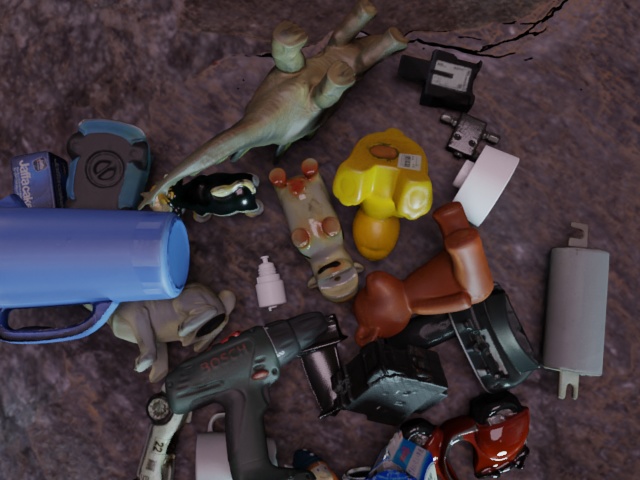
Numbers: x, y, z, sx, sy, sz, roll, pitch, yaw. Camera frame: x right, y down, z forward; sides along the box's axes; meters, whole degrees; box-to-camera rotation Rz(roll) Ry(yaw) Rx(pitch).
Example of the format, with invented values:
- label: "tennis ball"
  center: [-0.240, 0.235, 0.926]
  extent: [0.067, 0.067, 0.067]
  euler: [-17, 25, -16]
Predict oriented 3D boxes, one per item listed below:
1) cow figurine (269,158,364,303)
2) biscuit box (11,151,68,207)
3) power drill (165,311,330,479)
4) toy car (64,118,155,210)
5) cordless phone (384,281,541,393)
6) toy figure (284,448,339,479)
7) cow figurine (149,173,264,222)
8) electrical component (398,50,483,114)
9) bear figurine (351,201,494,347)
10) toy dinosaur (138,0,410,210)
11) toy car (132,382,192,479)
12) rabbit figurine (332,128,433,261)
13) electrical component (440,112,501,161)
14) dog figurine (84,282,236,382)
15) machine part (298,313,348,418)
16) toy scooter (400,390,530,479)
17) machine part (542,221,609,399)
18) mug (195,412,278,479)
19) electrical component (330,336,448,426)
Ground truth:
- label: "cow figurine"
  center: [-0.002, -0.002, 0.749]
  extent: [0.085, 0.127, 0.195]
  euler: [-23, 70, 2]
- label: "biscuit box"
  center: [-0.395, -0.023, 0.777]
  extent: [0.059, 0.063, 0.202]
  euler: [-11, 84, -1]
- label: "power drill"
  center: [-0.069, 0.212, 0.687]
  extent: [0.232, 0.086, 0.207]
  euler: [-14, 77, -15]
- label: "toy car"
  center: [-0.292, -0.083, 0.761]
  extent: [0.109, 0.103, 0.161]
  euler: [7, 89, -2]
- label: "cordless phone"
  center: [0.194, 0.152, 0.749]
  extent: [0.184, 0.088, 0.146]
  euler: [-25, 85, 10]
- label: "toy figure"
  center: [0.005, 0.345, 0.705]
  extent: [0.058, 0.064, 0.154]
  euler: [-33, 56, 14]
- label: "cow figurine"
  center: [-0.168, -0.061, 0.760]
  extent: [0.167, 0.098, 0.068]
  euler: [-5, 90, 0]
- label: "electrical component"
  center: [0.173, -0.236, 0.796]
  extent: [0.119, 0.047, 0.074]
  euler: [11, 84, 3]
- label: "bear figurine"
  center: [0.119, 0.051, 0.706]
  extent: [0.196, 0.120, 0.131]
  euler: [-18, 116, 13]
- label: "toy dinosaur"
  center: [-0.032, -0.181, 0.700]
  extent: [0.471, 0.198, 0.105]
  euler: [-36, 83, -35]
- label: "toy car"
  center: [-0.216, 0.281, 0.734]
  extent: [0.056, 0.073, 0.201]
  euler: [14, 84, 3]
- label: "rabbit figurine"
  center: [0.076, -0.056, 0.736]
  extent: [0.122, 0.162, 0.173]
  euler: [2, 127, 0]
- label: "electrical component"
  center: [0.216, -0.152, 0.799]
  extent: [0.094, 0.021, 0.063]
  euler: [26, 86, 3]
- label: "dog figurine"
  center: [-0.233, 0.074, 0.749]
  extent: [0.172, 0.121, 0.191]
  euler: [-31, 68, -26]
- label: "machine part"
  center: [0.007, 0.178, 0.760]
  extent: [0.084, 0.039, 0.139]
  euler: [-13, 82, -5]
- label: "toy scooter"
  center: [0.206, 0.290, 0.725]
  extent: [0.184, 0.075, 0.135]
  euler: [-20, 84, 2]
- label: "machine part"
  center: [0.353, 0.096, 0.742]
  extent: [0.079, 0.079, 0.243]
  euler: [7, 83, 2]
- label: "mug"
  center: [-0.113, 0.292, 0.736]
  extent: [0.107, 0.080, 0.110]
  euler: [1, 50, -7]
- label: "electrical component"
  center: [0.099, 0.189, 0.707]
  extent: [0.134, 0.115, 0.058]
  euler: [19, 41, -24]
